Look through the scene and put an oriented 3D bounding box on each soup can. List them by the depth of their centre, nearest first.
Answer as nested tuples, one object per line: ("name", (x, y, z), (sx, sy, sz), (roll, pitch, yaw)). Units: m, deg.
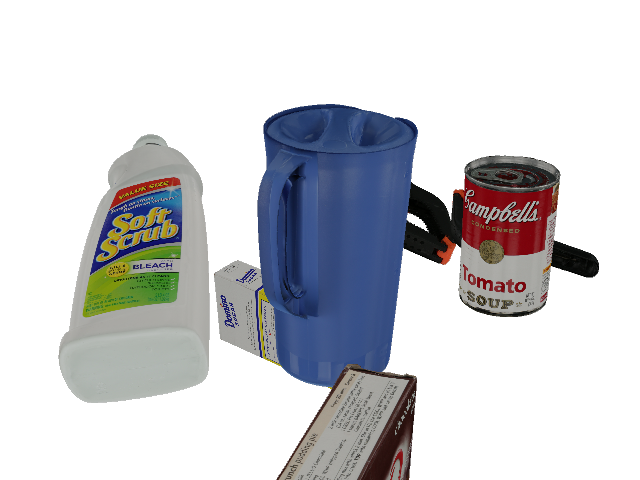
("soup can", (0.136, -0.004, 0.782), (0.068, 0.102, 0.068), (0, 24, 0))

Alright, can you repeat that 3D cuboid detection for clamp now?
("clamp", (0.196, 0.001, 1.079), (0.120, 0.039, 0.171), (-8, 41, -20))
("clamp", (0.076, -0.048, 1.255), (0.164, 0.036, 0.210), (-16, 52, -29))

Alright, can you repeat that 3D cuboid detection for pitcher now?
("pitcher", (0.008, 0.010, 0.957), (0.149, 0.243, 0.145), (-4, 25, -11))

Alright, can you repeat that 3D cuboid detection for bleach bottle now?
("bleach bottle", (-0.137, 0.004, 0.807), (0.102, 0.068, 0.251), (-8, 41, -2))

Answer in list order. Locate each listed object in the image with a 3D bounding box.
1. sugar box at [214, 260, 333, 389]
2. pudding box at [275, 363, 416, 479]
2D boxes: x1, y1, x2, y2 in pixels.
("sugar box", (-0.035, 0.092, 1.159), (0.176, 0.093, 0.048), (23, 39, 34))
("pudding box", (0.009, 0.121, 0.463), (0.039, 0.090, 0.113), (10, 29, 15))
